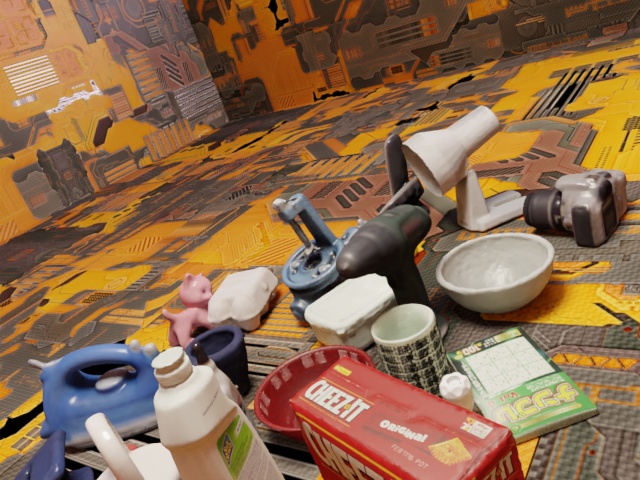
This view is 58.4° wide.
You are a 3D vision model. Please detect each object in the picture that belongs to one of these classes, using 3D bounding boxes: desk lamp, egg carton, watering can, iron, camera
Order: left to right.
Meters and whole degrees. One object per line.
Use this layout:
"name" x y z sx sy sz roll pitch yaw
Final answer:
"iron" -0.304 0.210 0.860 0.258 0.142 0.118 -17 22 8
"watering can" -0.174 0.249 0.580 0.100 0.194 0.173 -1 29 40
"egg carton" -0.139 0.109 1.057 0.107 0.069 0.150 -12 23 19
"desk lamp" 0.274 -0.127 1.070 0.203 0.214 0.117 -22 22 -6
"camera" 0.419 -0.066 0.952 0.136 0.101 0.143 4 32 46

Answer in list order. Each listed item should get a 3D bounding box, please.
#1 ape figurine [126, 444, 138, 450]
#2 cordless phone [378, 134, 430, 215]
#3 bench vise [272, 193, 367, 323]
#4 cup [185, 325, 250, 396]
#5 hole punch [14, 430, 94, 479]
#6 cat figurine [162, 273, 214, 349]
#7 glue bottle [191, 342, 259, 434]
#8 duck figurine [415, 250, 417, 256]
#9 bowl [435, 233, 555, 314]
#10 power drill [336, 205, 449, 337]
"ape figurine" -0.219 0.282 0.679 0.076 0.092 0.077 -25 22 -12
"cordless phone" 0.148 -0.115 1.187 0.093 0.185 0.148 -5 26 34
"bench vise" -0.001 0.004 0.983 0.121 0.220 0.208 -5 26 33
"cup" -0.146 0.193 0.827 0.091 0.095 0.118 -7 25 30
"hole punch" -0.350 0.312 0.722 0.101 0.091 0.108 -26 22 -16
"cat figurine" -0.238 0.119 1.054 0.067 0.118 0.128 -1 28 39
"glue bottle" -0.117 0.195 0.690 0.037 0.173 0.078 -21 22 -4
"duck figurine" 0.134 -0.010 1.086 0.077 0.086 0.104 -26 22 -15
"bowl" 0.257 0.058 0.830 0.167 0.075 0.167 -17 22 7
"power drill" 0.106 0.058 0.777 0.075 0.209 0.230 -6 25 31
